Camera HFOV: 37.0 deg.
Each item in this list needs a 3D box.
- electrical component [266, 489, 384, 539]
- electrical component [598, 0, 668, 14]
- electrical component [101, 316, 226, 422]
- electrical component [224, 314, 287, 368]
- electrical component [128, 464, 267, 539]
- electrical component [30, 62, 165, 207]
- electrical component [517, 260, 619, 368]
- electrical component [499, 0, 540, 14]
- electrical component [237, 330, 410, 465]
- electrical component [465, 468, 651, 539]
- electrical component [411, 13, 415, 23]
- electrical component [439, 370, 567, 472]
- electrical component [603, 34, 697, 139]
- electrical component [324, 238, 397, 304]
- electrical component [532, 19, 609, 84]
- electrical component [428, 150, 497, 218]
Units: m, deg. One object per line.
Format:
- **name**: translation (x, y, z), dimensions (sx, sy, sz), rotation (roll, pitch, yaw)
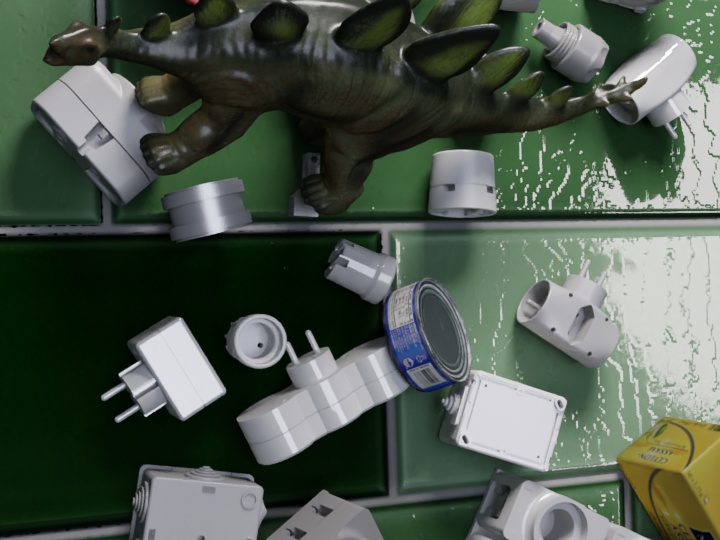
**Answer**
- **electrical component**: translation (-0.011, 0.254, 0.796), dimensions (0.089, 0.062, 0.150), rotation (-37, 115, -29)
- **electrical component**: translation (0.243, -0.264, 0.910), dimensions (0.062, 0.096, 0.061), rotation (9, 85, -20)
- **electrical component**: translation (-0.150, 0.081, 0.783), dimensions (0.077, 0.047, 0.065), rotation (-33, 100, -18)
- **electrical component**: translation (-0.080, 0.053, 0.810), dimensions (0.040, 0.046, 0.040), rotation (0, 89, -20)
- **electrical component**: translation (-0.122, 0.194, 0.792), dimensions (0.100, 0.048, 0.099), rotation (10, 85, -19)
- **electrical component**: translation (-0.181, -0.100, 0.772), dimensions (0.059, 0.054, 0.095), rotation (-44, 103, -16)
- **electrical component**: translation (0.184, 0.030, 0.910), dimensions (0.077, 0.043, 0.079), rotation (33, 78, -17)
- **electrical component**: translation (0.120, -0.257, 0.867), dimensions (0.064, 0.099, 0.099), rotation (-4, 90, -14)
- **electrical component**: translation (-0.033, 0.083, 0.823), dimensions (0.138, 0.052, 0.073), rotation (-28, 98, -19)
- **electrical component**: translation (0.181, 0.254, 0.895), dimensions (0.186, 0.060, 0.105), rotation (28, 79, -18)
- **electrical component**: translation (-0.008, -0.193, 0.838), dimensions (0.095, 0.054, 0.059), rotation (-16, 94, -20)
- **electrical component**: translation (0.108, 0.119, 0.874), dimensions (0.096, 0.061, 0.061), rotation (19, 82, -11)
- **electrical component**: translation (0.263, -0.152, 0.943), dimensions (0.077, 0.043, 0.079), rotation (-40, 102, -17)
- **electrical component**: translation (0.000, 0.000, 0.845), dimensions (0.046, 0.040, 0.040), rotation (25, 81, -13)
- **electrical component**: translation (0.176, -0.189, 0.912), dimensions (0.062, 0.043, 0.043), rotation (29, 79, -16)
- **electrical component**: translation (0.083, -0.069, 0.869), dimensions (0.055, 0.055, 0.047), rotation (3, 84, -20)
